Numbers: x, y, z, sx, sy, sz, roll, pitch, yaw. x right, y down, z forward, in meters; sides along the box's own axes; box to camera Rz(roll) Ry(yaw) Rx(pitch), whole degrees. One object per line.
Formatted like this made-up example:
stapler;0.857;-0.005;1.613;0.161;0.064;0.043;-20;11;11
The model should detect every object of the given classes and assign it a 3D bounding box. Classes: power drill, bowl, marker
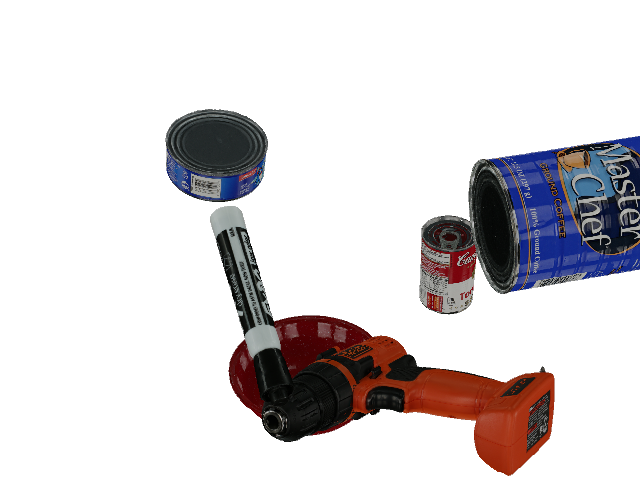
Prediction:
power drill;0.070;0.124;0.813;0.188;0.057;0.184;10;16;30
bowl;-0.012;0.148;1.098;0.162;0.055;0.162;-2;36;1
marker;-0.037;0.034;0.574;0.020;0.121;0.020;-14;-32;-9

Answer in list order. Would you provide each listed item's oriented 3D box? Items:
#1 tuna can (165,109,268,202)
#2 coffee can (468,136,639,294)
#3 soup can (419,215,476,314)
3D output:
tuna can;-0.088;-0.072;0.906;0.086;0.034;0.086;4;44;-5
coffee can;0.195;-0.021;0.804;0.140;0.103;0.103;-9;1;-8
soup can;0.154;0.031;1.293;0.068;0.102;0.068;-1;37;1
